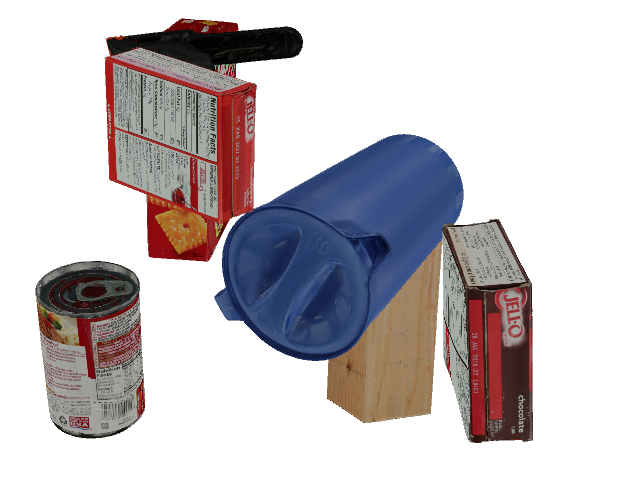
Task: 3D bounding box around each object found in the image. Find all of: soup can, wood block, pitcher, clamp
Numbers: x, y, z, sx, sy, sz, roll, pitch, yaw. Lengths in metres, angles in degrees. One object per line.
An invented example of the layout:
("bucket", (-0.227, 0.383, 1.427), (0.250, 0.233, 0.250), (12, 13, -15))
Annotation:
("soup can", (-0.154, 0.075, 0.725), (0.068, 0.102, 0.068), (2, 29, -1))
("wood block", (0.069, 0.084, 1.177), (0.090, 0.206, 0.091), (-3, 13, -28))
("pitcher", (0.024, -0.005, 0.925), (0.149, 0.145, 0.242), (24, 31, 20))
("clamp", (-0.102, -0.154, 0.868), (0.120, 0.039, 0.172), (-18, 25, -42))

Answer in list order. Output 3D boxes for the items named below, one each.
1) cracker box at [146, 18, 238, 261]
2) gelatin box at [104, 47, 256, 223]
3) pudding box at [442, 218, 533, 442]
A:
("cracker box", (-0.128, -0.107, 1.095), (0.072, 0.214, 0.164), (5, 21, 4))
("gelatin box", (-0.075, -0.058, 0.575), (0.089, 0.073, 0.030), (21, 32, 31))
("pudding box", (0.092, 0.047, 0.594), (0.039, 0.090, 0.113), (-3, 18, -1))
